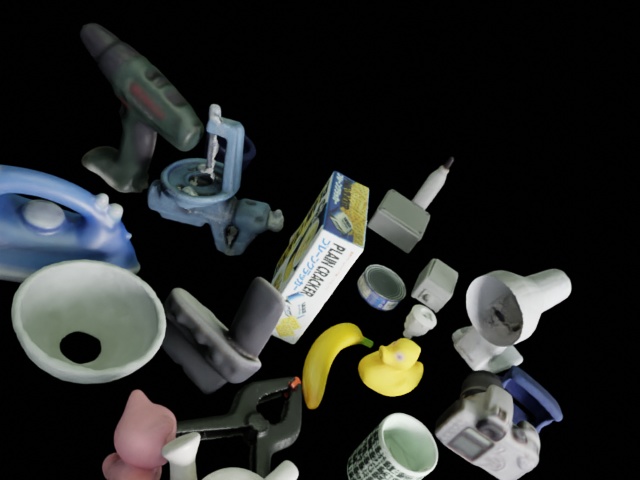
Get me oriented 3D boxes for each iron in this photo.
[{"bbox_3d":[-0.341,-0.029,0.721,0.259,0.141,0.118,12,40,-27],"label":"iron"}]

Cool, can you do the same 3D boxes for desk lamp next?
[{"bbox_3d":[0.323,0.134,0.990,0.204,0.213,0.117,-5,49,-42],"label":"desk lamp"}]

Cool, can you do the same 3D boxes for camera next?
[{"bbox_3d":[0.266,0.269,0.880,0.143,0.100,0.137,33,35,0],"label":"camera"}]

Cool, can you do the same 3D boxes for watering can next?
[{"bbox_3d":[-0.088,0.260,0.527,0.173,0.194,0.101,33,35,0],"label":"watering can"}]

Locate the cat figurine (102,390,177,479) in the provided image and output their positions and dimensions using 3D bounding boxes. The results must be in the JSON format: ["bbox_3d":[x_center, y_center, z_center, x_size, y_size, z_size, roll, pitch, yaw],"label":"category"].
[{"bbox_3d":[-0.177,0.222,0.569,0.067,0.117,0.127,17,38,-22],"label":"cat figurine"}]

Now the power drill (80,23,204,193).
[{"bbox_3d":[-0.297,-0.188,0.889,0.229,0.208,0.076,35,35,2],"label":"power drill"}]

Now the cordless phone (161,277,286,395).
[{"bbox_3d":[-0.118,0.090,0.717,0.147,0.185,0.094,40,35,9],"label":"cordless phone"}]

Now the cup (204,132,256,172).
[{"bbox_3d":[-0.177,-0.152,1.042,0.092,0.095,0.117,10,41,-29],"label":"cup"}]

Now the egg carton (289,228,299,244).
[{"bbox_3d":[0.009,0.004,1.024,0.107,0.069,0.150,34,35,2],"label":"egg carton"}]

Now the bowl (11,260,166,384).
[{"bbox_3d":[-0.272,0.106,0.671,0.168,0.074,0.167,22,36,-17],"label":"bowl"}]

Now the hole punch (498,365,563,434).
[{"bbox_3d":[0.351,0.262,0.966,0.108,0.091,0.101,44,36,15],"label":"hole punch"}]

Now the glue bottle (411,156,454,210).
[{"bbox_3d":[0.244,-0.116,1.266,0.037,0.173,0.078,34,35,1],"label":"glue bottle"}]

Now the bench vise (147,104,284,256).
[{"bbox_3d":[-0.143,-0.096,0.890,0.208,0.219,0.121,16,38,-23],"label":"bench vise"}]

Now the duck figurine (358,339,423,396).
[{"bbox_3d":[0.121,0.187,0.878,0.105,0.086,0.077,14,39,-26],"label":"duck figurine"}]
